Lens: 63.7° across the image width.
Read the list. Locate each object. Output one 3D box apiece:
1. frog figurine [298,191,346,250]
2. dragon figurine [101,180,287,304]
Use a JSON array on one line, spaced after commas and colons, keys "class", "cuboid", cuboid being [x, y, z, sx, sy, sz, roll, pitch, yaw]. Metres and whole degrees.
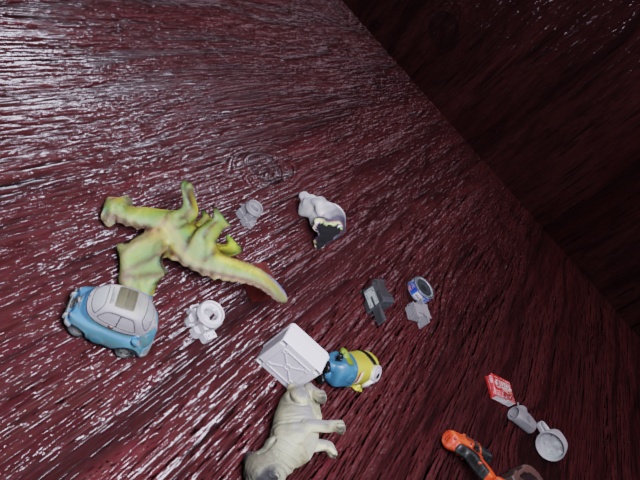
[{"class": "frog figurine", "cuboid": [0.004, -0.073, 1.459, 0.134, 0.122, 0.163, 62, 6, -45]}, {"class": "dragon figurine", "cuboid": [-0.279, 0.037, 1.027, 0.246, 0.120, 0.413, -39, 77, -26]}]
